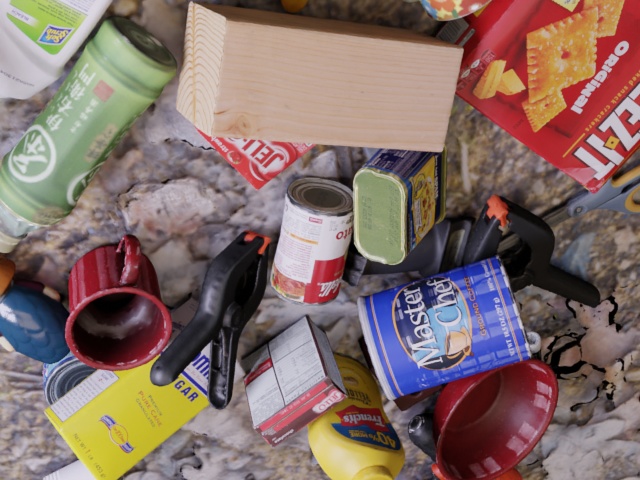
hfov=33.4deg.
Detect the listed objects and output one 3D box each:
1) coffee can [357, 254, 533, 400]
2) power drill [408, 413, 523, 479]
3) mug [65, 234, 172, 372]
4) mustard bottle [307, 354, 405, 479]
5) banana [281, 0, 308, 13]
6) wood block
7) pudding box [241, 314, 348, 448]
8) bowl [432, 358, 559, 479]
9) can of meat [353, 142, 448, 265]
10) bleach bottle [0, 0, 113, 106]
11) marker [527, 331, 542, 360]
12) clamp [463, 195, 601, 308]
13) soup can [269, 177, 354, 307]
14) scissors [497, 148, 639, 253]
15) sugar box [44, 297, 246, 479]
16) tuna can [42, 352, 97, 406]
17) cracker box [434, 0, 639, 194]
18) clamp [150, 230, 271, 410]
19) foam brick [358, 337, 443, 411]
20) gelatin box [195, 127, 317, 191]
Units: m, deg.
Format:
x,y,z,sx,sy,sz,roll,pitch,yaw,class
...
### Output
x,y,z,sx,sy,sz,roll,pitch,yaw,class
0.117,0.082,1.006,0.140,0.103,0.103,-18,126,7,coffee can
0.118,0.293,1.224,0.188,0.057,0.184,-43,121,15,power drill
-0.181,0.048,0.960,0.093,0.081,0.117,6,122,-19,mug
0.033,0.192,1.049,0.096,0.192,0.058,19,116,-27,mustard bottle
0.020,-0.267,0.833,0.069,0.037,0.198,33,109,-31,banana
0.000,-0.130,0.861,0.205,0.090,0.091,1,109,-26,wood block
-0.028,0.136,1.043,0.090,0.113,0.039,-35,122,9,pudding box
0.175,0.181,1.133,0.161,0.055,0.162,-17,126,-25,bowl
0.072,-0.039,0.962,0.058,0.083,0.102,16,129,25,can of meat
-0.205,-0.201,0.800,0.102,0.068,0.251,28,114,-29,bleach bottle
0.232,0.139,1.159,0.020,0.020,0.121,-21,141,-2,marker
0.206,0.031,1.076,0.164,0.036,0.210,-20,135,-5,clamp
-0.006,0.001,0.987,0.068,0.068,0.102,1,122,-17,soup can
0.275,-0.027,1.079,0.202,0.016,0.096,-40,126,15,scissors
-0.162,0.145,1.015,0.176,0.048,0.093,-37,128,-16,sugar box
-0.225,0.135,1.036,0.086,0.034,0.086,-7,125,-11,tuna can
0.221,-0.159,0.941,0.213,0.072,0.164,30,111,-31,cracker box
-0.095,0.070,0.973,0.120,0.039,0.171,23,83,-66,clamp
0.083,0.129,1.108,0.053,0.051,0.078,-32,126,7,foam brick
-0.055,-0.096,0.931,0.073,0.030,0.089,-37,124,10,gelatin box
